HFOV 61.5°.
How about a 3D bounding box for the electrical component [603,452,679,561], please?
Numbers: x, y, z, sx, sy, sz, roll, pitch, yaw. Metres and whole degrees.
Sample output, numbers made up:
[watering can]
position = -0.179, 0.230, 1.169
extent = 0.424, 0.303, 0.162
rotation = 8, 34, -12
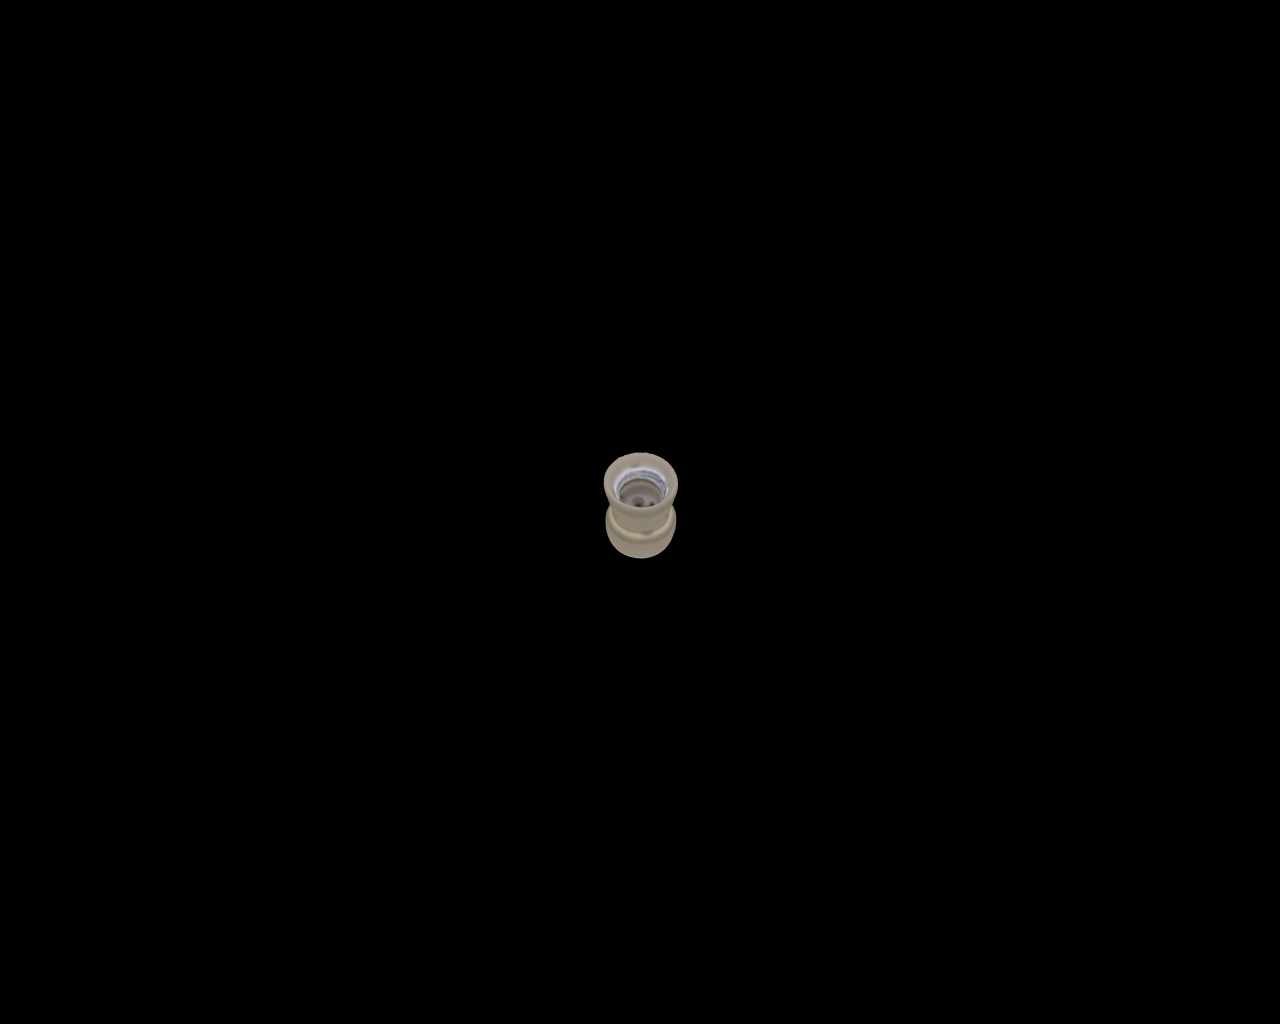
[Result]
[electrical component]
position = 0.001, -0.003, 0.650
extent = 0.045, 0.045, 0.055
rotation = 0, -37, 0
